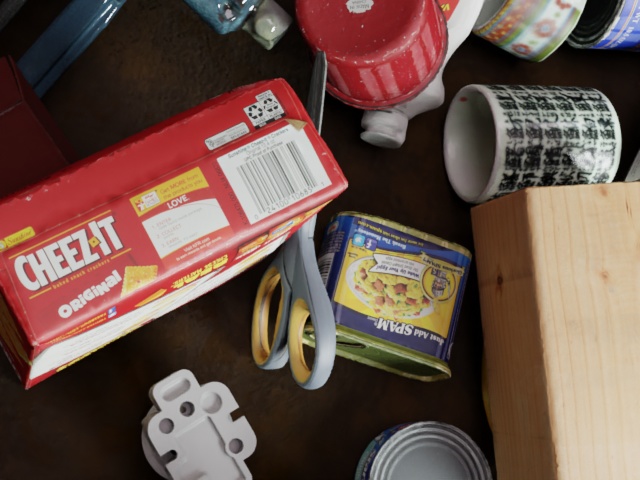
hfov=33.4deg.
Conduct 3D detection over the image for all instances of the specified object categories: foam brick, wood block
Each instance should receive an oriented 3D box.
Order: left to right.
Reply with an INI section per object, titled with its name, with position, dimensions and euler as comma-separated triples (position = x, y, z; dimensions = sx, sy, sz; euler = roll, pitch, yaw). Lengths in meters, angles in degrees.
[foam brick]
position = -0.167, -0.048, 0.579
dimensions = 0.051, 0.053, 0.078
euler = -29, 132, -2
[wood block]
position = 0.159, 0.073, 0.662
dimensions = 0.090, 0.091, 0.206
euler = -3, 84, -15

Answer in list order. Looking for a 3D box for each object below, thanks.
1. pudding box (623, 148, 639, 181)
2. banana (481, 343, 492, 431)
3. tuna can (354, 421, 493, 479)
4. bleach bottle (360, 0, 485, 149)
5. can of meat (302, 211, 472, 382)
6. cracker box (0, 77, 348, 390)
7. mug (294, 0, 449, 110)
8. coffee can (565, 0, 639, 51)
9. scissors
[pudding box]
position = 0.269, -0.059, 0.726
dimensions = 0.090, 0.039, 0.113
euler = 33, 70, -8
[banana]
position = 0.155, 0.039, 0.733
dimensions = 0.069, 0.037, 0.197
euler = 38, 72, -7
[tuna can]
position = 0.065, 0.160, 0.686
dimensions = 0.086, 0.034, 0.086
euler = 3, 79, -17
[bleach bottle]
position = 0.079, -0.182, 0.737
dimensions = 0.102, 0.068, 0.251
euler = 16, 78, -5
[can of meat]
position = 0.042, 0.036, 0.690
dimensions = 0.102, 0.058, 0.084
euler = 19, 73, -14
[cracker box]
position = -0.097, 0.004, 0.570
dimensions = 0.164, 0.214, 0.072
euler = -28, 87, -20
[mug]
position = 0.024, -0.144, 0.656
dimensions = 0.093, 0.081, 0.117
euler = -34, 79, 5
[coffee can]
position = 0.254, -0.185, 0.770
dimensions = 0.140, 0.103, 0.103
euler = 0, 80, -17
[scissors]
position = -0.004, 0.001, 0.625
dimensions = 0.016, 0.096, 0.202
euler = -1, 122, -31
